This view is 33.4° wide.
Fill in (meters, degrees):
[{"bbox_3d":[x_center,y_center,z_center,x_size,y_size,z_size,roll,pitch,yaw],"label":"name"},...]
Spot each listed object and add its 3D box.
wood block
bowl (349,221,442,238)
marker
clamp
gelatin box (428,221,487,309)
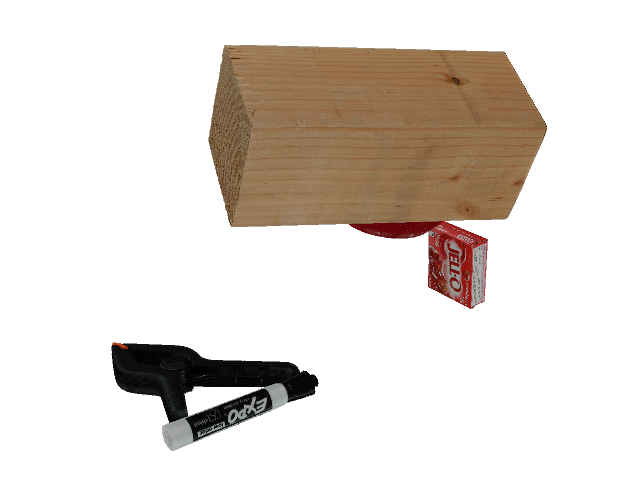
[{"bbox_3d":[0.036,-0.073,0.737,0.205,0.091,0.090,-2,-43,-18],"label":"wood block"},{"bbox_3d":[0.072,-0.045,1.116,0.162,0.055,0.162,6,23,-3],"label":"bowl"},{"bbox_3d":[-0.054,0.119,0.759,0.120,0.020,0.020,-18,9,-27],"label":"marker"},{"bbox_3d":[-0.149,0.141,1.084,0.210,0.036,0.164,9,17,33],"label":"clamp"},{"bbox_3d":[0.166,0.029,1.299,0.030,0.089,0.073,-23,34,-34],"label":"gelatin box"}]
